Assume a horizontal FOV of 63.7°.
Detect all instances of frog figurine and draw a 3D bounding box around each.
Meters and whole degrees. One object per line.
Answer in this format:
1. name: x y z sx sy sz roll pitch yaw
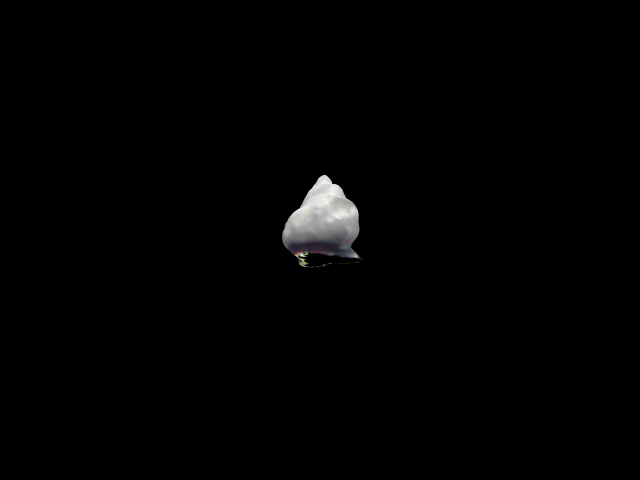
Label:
1. frog figurine: 0.003 -0.043 0.850 0.122 0.162 0.136 16 -25 -38
